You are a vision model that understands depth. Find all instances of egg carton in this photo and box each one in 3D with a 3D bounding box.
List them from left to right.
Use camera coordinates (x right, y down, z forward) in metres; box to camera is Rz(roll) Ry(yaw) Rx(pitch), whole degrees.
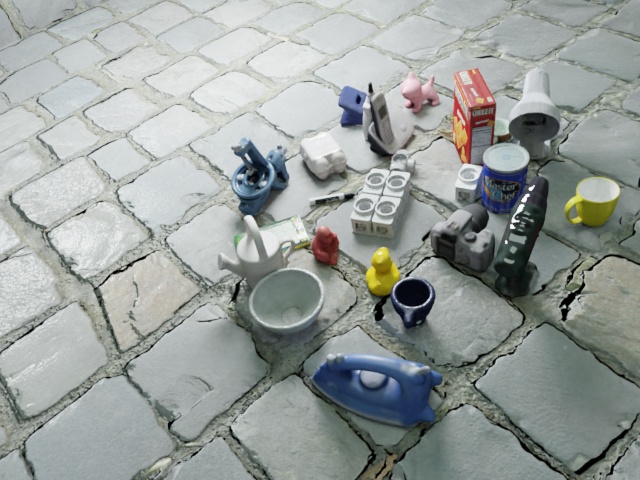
[{"bbox_3d":[0.006,-0.238,1.597,0.107,0.069,0.150,-24,47,-10],"label":"egg carton"}]

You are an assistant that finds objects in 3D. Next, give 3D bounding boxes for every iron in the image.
[{"bbox_3d":[0.093,0.256,1.073,0.257,0.142,0.119,7,50,17],"label":"iron"}]

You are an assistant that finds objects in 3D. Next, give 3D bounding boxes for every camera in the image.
[{"bbox_3d":[0.342,-0.022,1.306,0.142,0.101,0.137,27,58,31],"label":"camera"}]

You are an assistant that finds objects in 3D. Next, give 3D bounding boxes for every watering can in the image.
[{"bbox_3d":[-0.143,0.030,1.294,0.173,0.194,0.100,-39,52,-23],"label":"watering can"}]

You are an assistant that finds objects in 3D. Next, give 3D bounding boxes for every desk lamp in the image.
[{"bbox_3d":[0.538,-0.306,1.450,0.117,0.214,0.203,5,49,16],"label":"desk lamp"}]

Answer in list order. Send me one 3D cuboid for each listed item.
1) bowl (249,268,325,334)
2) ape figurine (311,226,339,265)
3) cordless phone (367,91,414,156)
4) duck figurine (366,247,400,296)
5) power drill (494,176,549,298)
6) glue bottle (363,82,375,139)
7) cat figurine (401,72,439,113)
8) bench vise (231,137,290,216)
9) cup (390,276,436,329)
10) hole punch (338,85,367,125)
[{"bbox_3d":[-0.066,0.145,1.254,0.167,0.075,0.167,-6,47,6],"label":"bowl"},{"bbox_3d":[0.012,0.005,1.356,0.076,0.092,0.078,30,60,33],"label":"ape figurine"},{"bbox_3d":[0.190,-0.339,1.573,0.093,0.185,0.148,21,55,28],"label":"cordless phone"},{"bbox_3d":[0.138,0.065,1.279,0.077,0.086,0.104,2,48,14],"label":"duck figurine"},{"bbox_3d":[0.417,0.010,1.187,0.075,0.209,0.230,16,53,25],"label":"power drill"},{"bbox_3d":[0.148,-0.369,1.618,0.037,0.173,0.078,23,56,29],"label":"glue bottle"},{"bbox_3d":[0.289,-0.446,1.698,0.128,0.118,0.067,-26,48,-12],"label":"cat figurine"},{"bbox_3d":[-0.168,-0.198,1.493,0.121,0.220,0.207,4,49,16],"label":"bench vise"},{"bbox_3d":[0.192,0.148,1.184,0.091,0.095,0.118,4,49,15],"label":"cup"},{"bbox_3d":[0.110,-0.406,1.717,0.101,0.091,0.109,3,49,15],"label":"hole punch"}]
